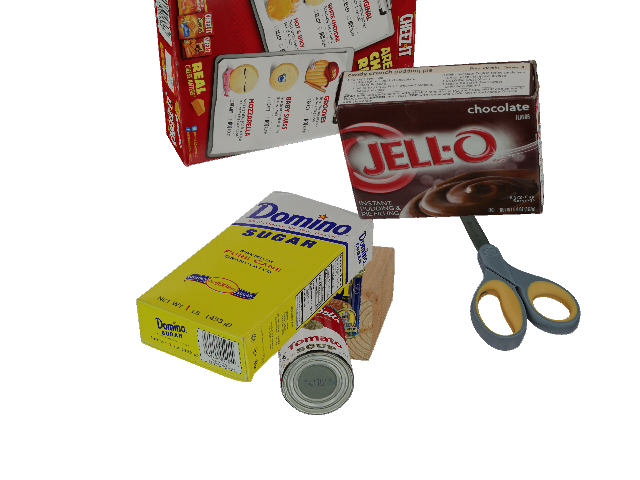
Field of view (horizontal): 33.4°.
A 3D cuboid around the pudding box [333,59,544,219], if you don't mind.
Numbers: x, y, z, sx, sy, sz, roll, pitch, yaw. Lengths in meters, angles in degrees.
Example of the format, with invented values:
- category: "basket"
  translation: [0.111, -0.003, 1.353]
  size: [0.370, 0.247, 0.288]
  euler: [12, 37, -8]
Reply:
- category: "pudding box"
  translation: [0.070, -0.056, 0.614]
  size: [0.113, 0.039, 0.090]
  euler: [-3, -42, 12]

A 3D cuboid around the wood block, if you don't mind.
- category: "wood block"
  translation: [0.045, 0.082, 1.509]
  size: [0.091, 0.090, 0.206]
  euler: [5, 21, 11]

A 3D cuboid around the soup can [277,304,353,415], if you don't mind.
- category: "soup can"
  translation: [-0.007, 0.108, 0.994]
  size: [0.068, 0.068, 0.102]
  euler: [0, 23, -4]

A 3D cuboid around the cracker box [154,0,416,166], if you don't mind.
- category: "cracker box"
  translation: [-0.029, -0.167, 0.903]
  size: [0.213, 0.164, 0.072]
  euler: [-14, 38, -18]

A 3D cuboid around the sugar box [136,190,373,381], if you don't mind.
- category: "sugar box"
  translation: [-0.042, 0.027, 0.780]
  size: [0.093, 0.048, 0.176]
  euler: [18, 40, 26]

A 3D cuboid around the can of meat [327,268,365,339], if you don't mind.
- category: "can of meat"
  translation: [-0.002, 0.068, 1.242]
  size: [0.102, 0.084, 0.057]
  euler: [2, 15, -3]

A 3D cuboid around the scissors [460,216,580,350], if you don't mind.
- category: "scissors"
  translation: [0.163, 0.020, 0.902]
  size: [0.096, 0.016, 0.201]
  euler: [3, 39, 2]
